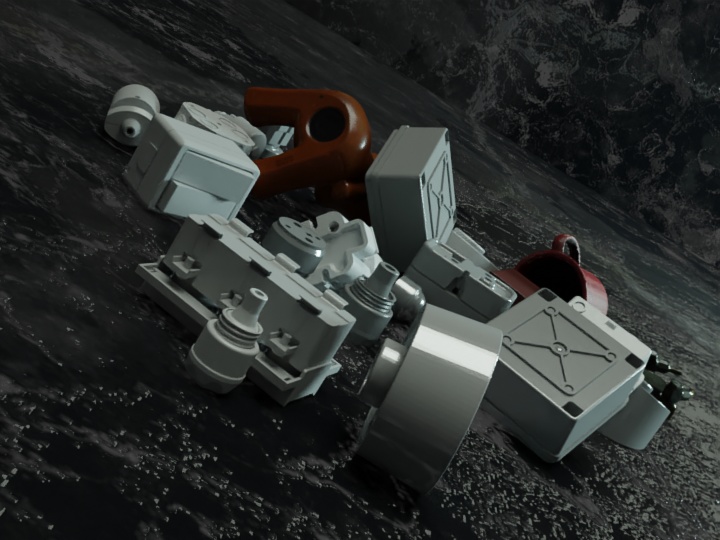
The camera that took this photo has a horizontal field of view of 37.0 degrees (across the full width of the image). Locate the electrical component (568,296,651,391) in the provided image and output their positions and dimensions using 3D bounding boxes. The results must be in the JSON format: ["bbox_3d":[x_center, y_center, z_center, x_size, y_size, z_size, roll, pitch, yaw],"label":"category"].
[{"bbox_3d":[0.191,0.081,0.933,0.100,0.048,0.100,-37,62,-27],"label":"electrical component"}]

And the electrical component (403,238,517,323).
[{"bbox_3d":[0.085,0.023,0.974,0.095,0.059,0.054,34,15,9],"label":"electrical component"}]

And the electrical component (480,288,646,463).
[{"bbox_3d":[0.148,0.080,0.847,0.109,0.056,0.109,39,44,25],"label":"electrical component"}]

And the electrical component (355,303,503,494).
[{"bbox_3d":[0.034,0.071,0.640,0.060,0.108,0.108,26,15,1],"label":"electrical component"}]

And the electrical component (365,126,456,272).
[{"bbox_3d":[0.052,-0.068,1.036,0.056,0.108,0.108,3,33,19],"label":"electrical component"}]

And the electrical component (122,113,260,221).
[{"bbox_3d":[-0.127,-0.072,0.852,0.096,0.061,0.061,17,21,-44],"label":"electrical component"}]

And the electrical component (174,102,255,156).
[{"bbox_3d":[-0.139,-0.110,0.968,0.080,0.051,0.080,30,15,-9],"label":"electrical component"}]

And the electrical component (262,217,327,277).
[{"bbox_3d":[-0.056,-0.005,0.792,0.045,0.055,0.045,30,16,-9],"label":"electrical component"}]

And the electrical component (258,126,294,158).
[{"bbox_3d":[-0.097,-0.152,1.171,0.048,0.055,0.066,37,16,18],"label":"electrical component"}]

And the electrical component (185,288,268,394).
[{"bbox_3d":[-0.072,0.038,0.612,0.035,0.061,0.035,30,15,-9],"label":"electrical component"}]

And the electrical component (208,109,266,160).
[{"bbox_3d":[-0.131,-0.138,1.092,0.078,0.040,0.040,38,16,24],"label":"electrical component"}]

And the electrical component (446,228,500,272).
[{"bbox_3d":[0.095,-0.008,1.129,0.099,0.064,0.099,40,4,-3],"label":"electrical component"}]

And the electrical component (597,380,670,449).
[{"bbox_3d":[0.236,0.121,1.001,0.099,0.064,0.099,41,4,-4],"label":"electrical component"}]

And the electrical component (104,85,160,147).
[{"bbox_3d":[-0.197,-0.130,0.932,0.043,0.043,0.081,27,16,-17],"label":"electrical component"}]

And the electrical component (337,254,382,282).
[{"bbox_3d":[0.000,0.000,0.910,0.043,0.043,0.062,40,15,28],"label":"electrical component"}]

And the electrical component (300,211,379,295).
[{"bbox_3d":[-0.021,-0.008,0.849,0.057,0.078,0.058,40,33,-63],"label":"electrical component"}]

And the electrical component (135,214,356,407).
[{"bbox_3d":[-0.068,0.021,0.673,0.121,0.063,0.079,37,16,17],"label":"electrical component"}]

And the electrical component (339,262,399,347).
[{"bbox_3d":[0.007,0.023,0.812,0.043,0.062,0.043,30,15,-9],"label":"electrical component"}]
